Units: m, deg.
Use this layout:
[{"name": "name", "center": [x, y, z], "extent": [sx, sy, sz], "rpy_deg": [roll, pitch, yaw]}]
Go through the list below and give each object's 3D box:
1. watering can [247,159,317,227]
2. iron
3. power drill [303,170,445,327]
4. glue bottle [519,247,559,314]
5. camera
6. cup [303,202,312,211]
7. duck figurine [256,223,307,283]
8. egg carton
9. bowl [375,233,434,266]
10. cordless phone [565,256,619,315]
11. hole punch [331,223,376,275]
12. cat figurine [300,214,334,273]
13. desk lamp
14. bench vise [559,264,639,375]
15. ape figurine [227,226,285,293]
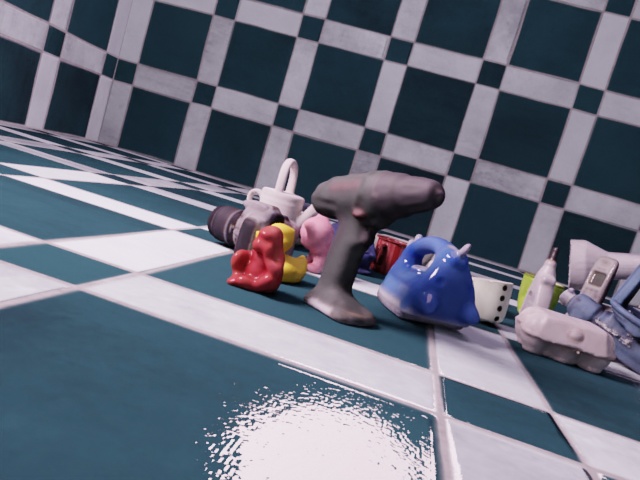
[{"name": "watering can", "center": [-0.078, -0.086, 1.291], "extent": [0.173, 0.194, 0.101], "rpy_deg": [16, 6, -7]}, {"name": "iron", "center": [0.171, 0.053, 0.950], "extent": [0.119, 0.141, 0.257], "rpy_deg": [15, 6, -18]}, {"name": "power drill", "center": [0.057, 0.004, 0.774], "extent": [0.076, 0.208, 0.228], "rpy_deg": [12, 8, -38]}, {"name": "glue bottle", "center": [0.443, 0.097, 1.140], "extent": [0.037, 0.173, 0.078], "rpy_deg": [17, 6, 2]}, {"name": "camera", "center": [-0.126, -0.025, 1.056], "extent": [0.136, 0.101, 0.144], "rpy_deg": [20, 7, 28]}, {"name": "cup", "center": [-0.055, -0.057, 1.569], "extent": [0.117, 0.095, 0.092], "rpy_deg": [19, 7, 23]}, {"name": "duck figurine", "center": [-0.063, 0.018, 0.905], "extent": [0.105, 0.086, 0.077], "rpy_deg": [13, 7, -27]}, {"name": "egg carton", "center": [0.396, 0.160, 0.933], "extent": [0.150, 0.069, 0.107], "rpy_deg": [17, 6, 6]}, {"name": "bowl", "center": [0.212, 0.040, 1.502], "extent": [0.167, 0.075, 0.167], "rpy_deg": [16, 6, -1]}, {"name": "cordless phone", "center": [0.594, 0.131, 1.180], "extent": [0.094, 0.185, 0.147], "rpy_deg": [13, 7, -33]}, {"name": "hole punch", "center": [0.069, 0.017, 1.244], "extent": [0.109, 0.091, 0.101], "rpy_deg": [15, 6, -12]}, {"name": "cat figurine", "center": [0.010, 0.004, 1.078], "extent": [0.128, 0.118, 0.067], "rpy_deg": [13, 7, -29]}, {"name": "desk lamp", "center": [0.664, 0.118, 1.351], "extent": [0.202, 0.213, 0.118], "rpy_deg": [19, 6, 21]}, {"name": "bench vise", "center": [0.544, 0.115, 1.030], "extent": [0.206, 0.220, 0.122], "rpy_deg": [19, 7, 23]}, {"name": "ape figurine", "center": [-0.077, 0.024, 0.780], "extent": [0.076, 0.092, 0.077], "rpy_deg": [11, 8, -44]}]
